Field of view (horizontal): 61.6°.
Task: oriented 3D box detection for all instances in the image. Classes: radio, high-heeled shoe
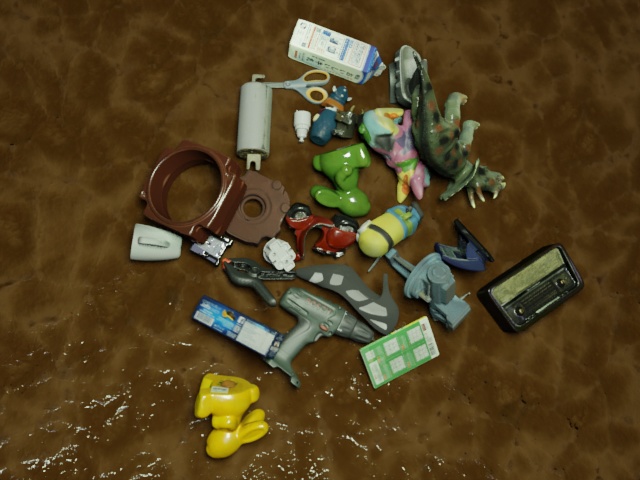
[{"bbox_3d":[0.512,0.118,1.303,0.230,0.073,0.131,-31,87,-9],"label":"radio"},{"bbox_3d":[0.060,0.136,1.243,0.249,0.086,0.145,5,100,18],"label":"high-heeled shoe"}]

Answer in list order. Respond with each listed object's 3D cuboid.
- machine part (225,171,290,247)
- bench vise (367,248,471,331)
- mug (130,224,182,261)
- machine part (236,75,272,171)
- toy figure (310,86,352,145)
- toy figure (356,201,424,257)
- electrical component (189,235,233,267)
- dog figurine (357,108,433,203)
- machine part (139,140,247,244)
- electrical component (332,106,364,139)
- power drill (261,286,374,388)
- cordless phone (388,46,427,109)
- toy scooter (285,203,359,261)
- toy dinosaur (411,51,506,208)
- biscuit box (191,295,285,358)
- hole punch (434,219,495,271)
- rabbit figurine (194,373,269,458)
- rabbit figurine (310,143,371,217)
[{"bbox_3d":[-0.157,-0.074,1.255,0.179,0.056,0.179,1,83,-5],"label":"machine part"},{"bbox_3d":[0.236,0.093,1.239,0.241,0.223,0.129,38,84,31],"label":"bench vise"},{"bbox_3d":[-0.363,0.007,1.198,0.107,0.109,0.081,8,76,-19],"label":"mug"},{"bbox_3d":[-0.155,-0.279,1.266,0.079,0.079,0.243,2,79,-7],"label":"machine part"},{"bbox_3d":[0.023,-0.306,1.308,0.058,0.064,0.154,14,73,33],"label":"toy figure"},{"bbox_3d":[0.166,-0.026,1.244,0.180,0.089,0.082,-25,124,-24],"label":"toy figure"},{"bbox_3d":[-0.266,0.002,1.236,0.119,0.048,0.075,35,79,-3],"label":"electrical component"},{"bbox_3d":[0.184,-0.197,1.279,0.191,0.108,0.219,-8,89,-34],"label":"dog figurine"},{"bbox_3d":[-0.283,-0.108,1.196,0.201,0.087,0.201,23,82,18],"label":"machine part"},{"bbox_3d":[0.071,-0.282,1.292,0.045,0.102,0.078,16,98,27],"label":"electrical component"},{"bbox_3d":[-0.017,0.230,1.220,0.232,0.086,0.207,36,84,0],"label":"power drill"},{"bbox_3d":[0.223,-0.407,1.282,0.089,0.184,0.146,0,83,-3],"label":"cordless phone"},{"bbox_3d":[-0.003,-0.004,1.254,0.184,0.075,0.135,14,102,-17],"label":"toy scooter"},{"bbox_3d":[0.279,-0.222,1.225,0.404,0.131,0.192,35,58,-40],"label":"toy dinosaur"},{"bbox_3d":[-0.181,0.189,1.178,0.203,0.062,0.059,23,81,20],"label":"biscuit box"},{"bbox_3d":[0.340,0.026,1.271,0.116,0.142,0.092,41,101,-8],"label":"hole punch"},{"bbox_3d":[-0.197,0.391,1.175,0.162,0.122,0.173,7,96,-15],"label":"rabbit figurine"},{"bbox_3d":[0.058,-0.129,1.263,0.159,0.121,0.170,-18,100,-5],"label":"rabbit figurine"}]
